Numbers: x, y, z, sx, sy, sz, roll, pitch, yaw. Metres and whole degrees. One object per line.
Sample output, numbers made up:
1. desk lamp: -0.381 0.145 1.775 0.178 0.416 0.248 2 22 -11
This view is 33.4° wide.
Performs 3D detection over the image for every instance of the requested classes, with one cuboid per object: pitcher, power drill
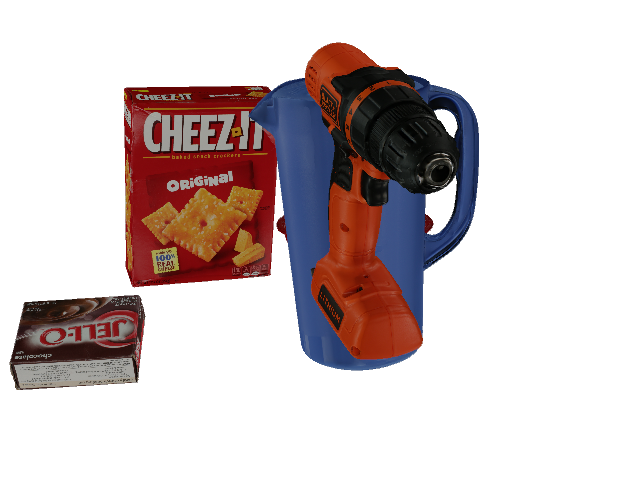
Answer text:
1. pitcher: 0.040 -0.019 0.908 0.149 0.243 0.144 13 24 42
2. power drill: 0.037 -0.019 0.696 0.057 0.188 0.184 -7 29 -15

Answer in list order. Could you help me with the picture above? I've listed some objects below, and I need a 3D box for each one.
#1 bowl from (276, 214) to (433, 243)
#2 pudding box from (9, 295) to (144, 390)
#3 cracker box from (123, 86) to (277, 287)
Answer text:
1. bowl: 0.036 0.006 1.100 0.162 0.055 0.162 -1 15 0
2. pudding box: -0.222 0.093 0.984 0.113 0.039 0.090 -5 33 -2
3. cracker box: -0.134 -0.060 1.190 0.164 0.214 0.072 -3 24 -17
